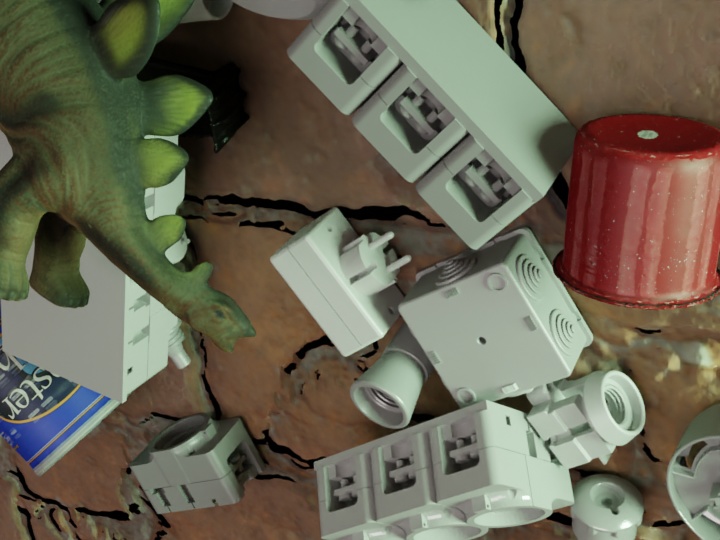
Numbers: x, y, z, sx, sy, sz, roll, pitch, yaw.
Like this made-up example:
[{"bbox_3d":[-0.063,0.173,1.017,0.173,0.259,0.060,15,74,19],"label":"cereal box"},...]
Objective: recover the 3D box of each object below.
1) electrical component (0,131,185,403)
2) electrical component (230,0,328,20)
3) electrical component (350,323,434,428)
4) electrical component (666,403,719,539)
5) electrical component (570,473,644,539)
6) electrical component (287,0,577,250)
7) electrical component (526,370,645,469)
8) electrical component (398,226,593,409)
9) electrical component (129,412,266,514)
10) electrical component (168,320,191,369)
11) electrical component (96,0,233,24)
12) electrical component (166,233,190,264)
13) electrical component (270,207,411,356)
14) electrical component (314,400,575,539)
[{"bbox_3d":[-0.181,-0.019,0.722,0.105,0.060,0.186,19,120,21],"label":"electrical component"},{"bbox_3d":[-0.047,-0.178,0.601,0.080,0.051,0.080,14,166,3],"label":"electrical component"},{"bbox_3d":[0.028,0.066,0.712,0.044,0.065,0.044,23,143,19],"label":"electrical component"},{"bbox_3d":[0.235,0.128,0.643,0.099,0.064,0.099,12,122,21],"label":"electrical component"},{"bbox_3d":[0.163,0.171,0.717,0.048,0.048,0.062,12,130,21],"label":"electrical component"},{"bbox_3d":[0.042,-0.094,0.599,0.150,0.089,0.062,46,127,-3],"label":"electrical component"},{"bbox_3d":[0.145,0.092,0.680,0.055,0.048,0.066,-30,101,43],"label":"electrical component"},{"bbox_3d":[0.084,0.033,0.676,0.100,0.048,0.099,-24,104,35],"label":"electrical component"},{"bbox_3d":[-0.130,0.151,0.849,0.089,0.050,0.055,-15,109,32],"label":"electrical component"},{"bbox_3d":[-0.149,0.047,0.810,0.035,0.035,0.061,-21,109,34],"label":"electrical component"},{"bbox_3d":[-0.122,-0.193,0.655,0.077,0.043,0.079,6,118,23],"label":"electrical component"},{"bbox_3d":[-0.160,-0.015,0.776,0.078,0.040,0.040,-20,106,34],"label":"electrical component"},{"bbox_3d":[0.000,0.000,0.700,0.076,0.047,0.083,-31,100,36],"label":"electrical component"},{"bbox_3d":[0.055,0.146,0.718,0.150,0.061,0.089,-26,147,35],"label":"electrical component"}]
